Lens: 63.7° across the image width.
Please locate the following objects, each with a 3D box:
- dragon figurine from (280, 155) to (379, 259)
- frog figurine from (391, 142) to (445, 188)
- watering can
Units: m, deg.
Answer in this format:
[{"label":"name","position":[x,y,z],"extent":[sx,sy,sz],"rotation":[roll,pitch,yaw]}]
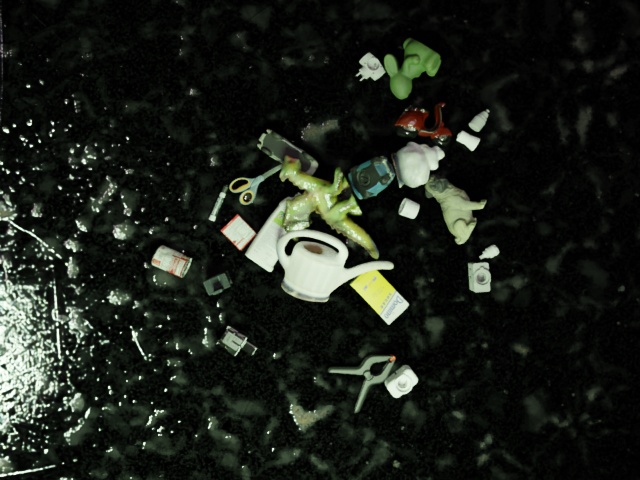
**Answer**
[{"label":"dragon figurine","position":[0.005,-0.079,1.567],"extent":[0.243,0.123,0.407],"rotation":[-24,100,1]},{"label":"frog figurine","position":[0.307,-0.237,1.582],"extent":[0.159,0.121,0.139],"rotation":[-15,72,10]},{"label":"watering can","position":[0.026,0.093,1.542],"extent":[0.347,0.106,0.220],"rotation":[20,116,-3]}]
